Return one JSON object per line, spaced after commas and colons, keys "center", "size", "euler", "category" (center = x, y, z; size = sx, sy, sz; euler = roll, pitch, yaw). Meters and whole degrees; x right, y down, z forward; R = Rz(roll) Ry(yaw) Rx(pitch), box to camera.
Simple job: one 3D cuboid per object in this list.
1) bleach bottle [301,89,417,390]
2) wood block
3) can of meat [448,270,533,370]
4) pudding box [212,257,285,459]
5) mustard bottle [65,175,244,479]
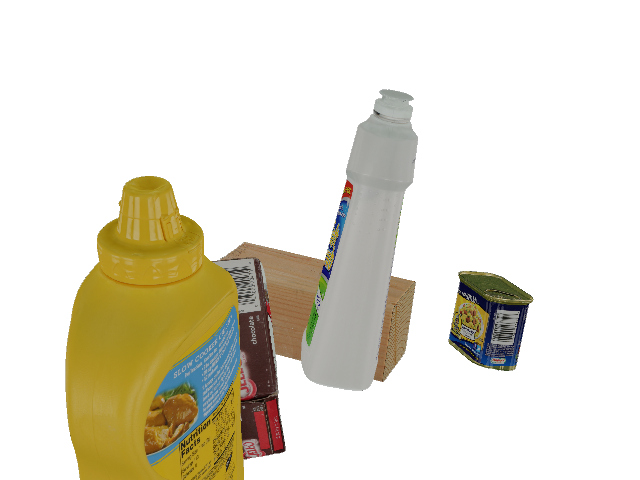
{"center": [0.038, -0.005, 0.902], "size": [0.068, 0.251, 0.102], "euler": [10, 21, -3], "category": "bleach bottle"}
{"center": [-0.011, 0.076, 1.179], "size": [0.206, 0.091, 0.090], "euler": [13, 22, 17], "category": "wood block"}
{"center": [0.188, 0.089, 1.194], "size": [0.057, 0.084, 0.102], "euler": [4, 14, -19], "category": "can of meat"}
{"center": [-0.050, 0.081, 0.739], "size": [0.039, 0.113, 0.090], "euler": [-6, -36, -3], "category": "pudding box"}
{"center": [-0.067, 0.064, 0.444], "size": [0.058, 0.192, 0.096], "euler": [13, 30, 21], "category": "mustard bottle"}
